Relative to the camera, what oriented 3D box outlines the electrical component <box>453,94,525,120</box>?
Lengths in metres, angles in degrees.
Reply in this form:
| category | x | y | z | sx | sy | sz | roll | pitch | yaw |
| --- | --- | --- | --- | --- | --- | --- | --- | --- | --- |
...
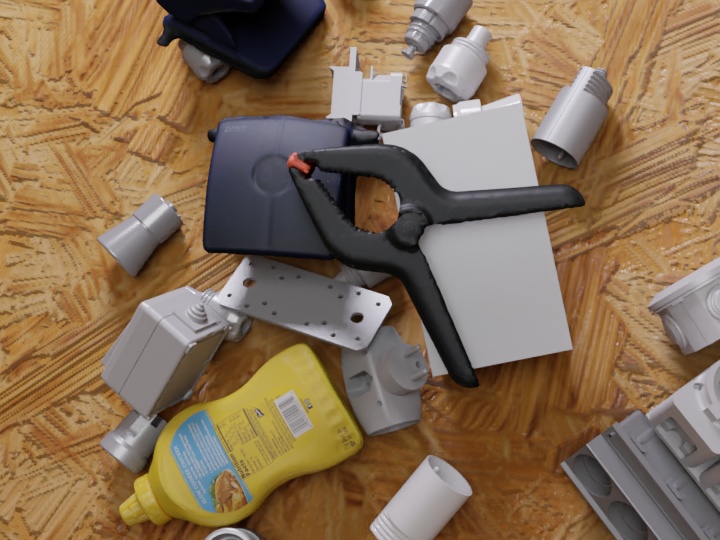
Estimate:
| category | x | y | z | sx | sy | sz | roll | pitch | yaw |
| --- | --- | --- | --- | --- | --- | --- | --- | --- | --- |
| electrical component | 0.105 | -0.118 | 0.876 | 0.055 | 0.045 | 0.045 | -7 | 76 | 6 |

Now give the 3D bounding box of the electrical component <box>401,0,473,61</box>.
| category | x | y | z | sx | sy | sz | roll | pitch | yaw |
| --- | --- | --- | --- | --- | --- | --- | --- | --- | --- |
| electrical component | 0.062 | -0.211 | 0.906 | 0.040 | 0.040 | 0.078 | 34 | 83 | 13 |

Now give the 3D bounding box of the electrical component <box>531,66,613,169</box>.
| category | x | y | z | sx | sy | sz | roll | pitch | yaw |
| --- | --- | --- | --- | --- | --- | --- | --- | --- | --- |
| electrical component | 0.177 | -0.128 | 0.870 | 0.043 | 0.043 | 0.081 | 29 | 82 | 13 |

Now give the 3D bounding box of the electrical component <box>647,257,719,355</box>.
| category | x | y | z | sx | sy | sz | roll | pitch | yaw |
| --- | --- | --- | --- | --- | --- | --- | --- | --- | --- |
| electrical component | 0.262 | 0.025 | 0.806 | 0.080 | 0.080 | 0.051 | -30 | 81 | -1 |

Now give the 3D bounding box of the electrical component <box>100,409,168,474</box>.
| category | x | y | z | sx | sy | sz | roll | pitch | yaw |
| --- | --- | --- | --- | --- | --- | --- | --- | --- | --- |
| electrical component | -0.177 | 0.133 | 0.856 | 0.040 | 0.040 | 0.046 | 36 | 78 | 13 |

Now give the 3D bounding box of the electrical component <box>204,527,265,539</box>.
| category | x | y | z | sx | sy | sz | roll | pitch | yaw |
| --- | --- | --- | --- | --- | --- | --- | --- | --- | --- |
| electrical component | -0.095 | 0.218 | 0.817 | 0.045 | 0.055 | 0.045 | -2 | 77 | 7 |

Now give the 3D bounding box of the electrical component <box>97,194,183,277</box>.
| category | x | y | z | sx | sy | sz | roll | pitch | yaw |
| --- | --- | --- | --- | --- | --- | --- | --- | --- | --- |
| electrical component | -0.180 | -0.032 | 0.894 | 0.065 | 0.044 | 0.044 | -44 | 76 | -9 |

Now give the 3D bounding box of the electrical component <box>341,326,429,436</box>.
| category | x | y | z | sx | sy | sz | roll | pitch | yaw |
| --- | --- | --- | --- | --- | --- | --- | --- | --- | --- |
| electrical component | 0.026 | 0.080 | 0.826 | 0.043 | 0.079 | 0.077 | -6 | 72 | -37 |

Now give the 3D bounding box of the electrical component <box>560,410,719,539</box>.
| category | x | y | z | sx | sy | sz | roll | pitch | yaw |
| --- | --- | --- | --- | --- | --- | --- | --- | --- | --- |
| electrical component | 0.213 | 0.169 | 0.782 | 0.063 | 0.078 | 0.121 | -28 | 73 | -30 |

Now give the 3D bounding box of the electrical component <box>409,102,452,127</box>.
| category | x | y | z | sx | sy | sz | roll | pitch | yaw |
| --- | --- | --- | --- | --- | --- | --- | --- | --- | --- |
| electrical component | 0.057 | -0.105 | 0.885 | 0.035 | 0.035 | 0.061 | 2 | 79 | 7 |

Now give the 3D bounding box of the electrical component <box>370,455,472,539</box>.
| category | x | y | z | sx | sy | sz | roll | pitch | yaw |
| --- | --- | --- | --- | --- | --- | --- | --- | --- | --- |
| electrical component | 0.043 | 0.184 | 0.812 | 0.043 | 0.043 | 0.081 | 41 | 103 | 14 |

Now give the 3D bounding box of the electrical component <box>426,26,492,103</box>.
| category | x | y | z | sx | sy | sz | roll | pitch | yaw |
| --- | --- | --- | --- | --- | --- | --- | --- | --- | --- |
| electrical component | 0.087 | -0.173 | 0.892 | 0.043 | 0.043 | 0.062 | 30 | 81 | 13 |

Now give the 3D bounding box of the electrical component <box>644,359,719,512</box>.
| category | x | y | z | sx | sy | sz | roll | pitch | yaw |
| --- | --- | --- | --- | --- | --- | --- | --- | --- | --- |
| electrical component | 0.315 | 0.089 | 0.769 | 0.186 | 0.060 | 0.105 | -32 | 75 | -17 |

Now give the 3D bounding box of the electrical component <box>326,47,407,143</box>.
| category | x | y | z | sx | sy | sz | roll | pitch | yaw |
| --- | --- | --- | --- | --- | --- | --- | --- | --- | --- |
| electrical component | 0.007 | -0.139 | 0.895 | 0.064 | 0.042 | 0.081 | 3 | 78 | 4 |

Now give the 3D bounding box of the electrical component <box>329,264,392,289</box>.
| category | x | y | z | sx | sy | sz | roll | pitch | yaw |
| --- | --- | --- | --- | --- | --- | --- | --- | --- | --- |
| electrical component | 0.000 | 0.000 | 0.867 | 0.061 | 0.035 | 0.035 | -31 | 75 | 1 |

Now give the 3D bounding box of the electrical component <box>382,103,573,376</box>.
| category | x | y | z | sx | sy | sz | roll | pitch | yaw |
| --- | --- | --- | --- | --- | --- | --- | --- | --- | --- |
| electrical component | 0.090 | -0.022 | 0.828 | 0.105 | 0.060 | 0.186 | -12 | 90 | 7 |

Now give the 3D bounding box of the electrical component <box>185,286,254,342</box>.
| category | x | y | z | sx | sy | sz | roll | pitch | yaw |
| --- | --- | --- | --- | --- | --- | --- | --- | --- | --- |
| electrical component | -0.118 | 0.032 | 0.874 | 0.061 | 0.035 | 0.035 | 28 | 82 | 15 |

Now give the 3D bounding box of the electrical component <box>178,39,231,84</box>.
| category | x | y | z | sx | sy | sz | roll | pitch | yaw |
| --- | --- | --- | --- | --- | --- | --- | --- | --- | --- |
| electrical component | -0.140 | -0.192 | 0.929 | 0.035 | 0.035 | 0.061 | -40 | 73 | -3 |

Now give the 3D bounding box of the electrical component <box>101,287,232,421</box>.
| category | x | y | z | sx | sy | sz | roll | pitch | yaw |
| --- | --- | --- | --- | --- | --- | --- | --- | --- | --- |
| electrical component | -0.151 | 0.057 | 0.840 | 0.061 | 0.062 | 0.096 | 39 | 114 | 13 |
